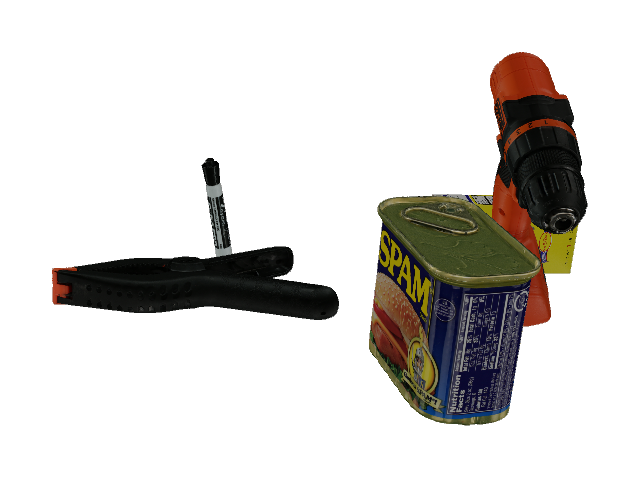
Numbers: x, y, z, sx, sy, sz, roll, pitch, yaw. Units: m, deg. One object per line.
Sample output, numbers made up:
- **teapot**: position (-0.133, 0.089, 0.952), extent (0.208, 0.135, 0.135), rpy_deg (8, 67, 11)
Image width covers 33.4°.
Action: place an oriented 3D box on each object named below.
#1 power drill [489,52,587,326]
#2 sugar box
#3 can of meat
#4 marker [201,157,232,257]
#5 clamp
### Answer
- **power drill**: position (0.158, -0.023, 0.814), extent (0.057, 0.188, 0.184), rpy_deg (1, 43, 0)
- **sugar box**: position (0.220, -0.007, 1.297), extent (0.176, 0.093, 0.048), rpy_deg (-2, 23, -10)
- **can of meat**: position (0.064, 0.034, 0.546), extent (0.057, 0.084, 0.102), rpy_deg (-3, 24, -17)
- **marker**: position (-0.114, -0.034, 1.177), extent (0.020, 0.121, 0.020), rpy_deg (-5, 28, 2)
- **clamp**: position (-0.095, 0.034, 0.814), extent (0.209, 0.036, 0.165), rpy_deg (-2, 11, -20)
